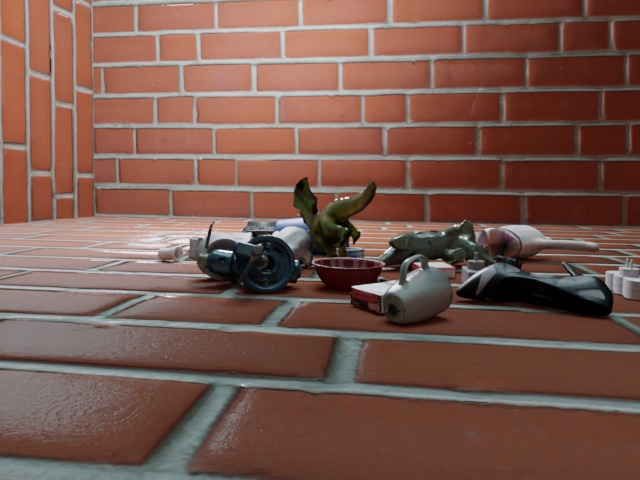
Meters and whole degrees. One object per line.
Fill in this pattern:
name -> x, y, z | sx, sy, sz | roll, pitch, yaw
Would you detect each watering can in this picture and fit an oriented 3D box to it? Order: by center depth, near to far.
watering can -> 0.636, 0.009, 1.577 | 0.225, 0.103, 0.348 | -5, 7, -35

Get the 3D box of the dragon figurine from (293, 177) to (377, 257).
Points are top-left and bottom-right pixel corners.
dragon figurine -> 0.004, -0.071, 1.414 | 0.123, 0.401, 0.245 | -24, 60, -43

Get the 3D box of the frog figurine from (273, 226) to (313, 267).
frog figurine -> -0.103, 0.017, 1.378 | 0.159, 0.121, 0.139 | 11, 19, -27
